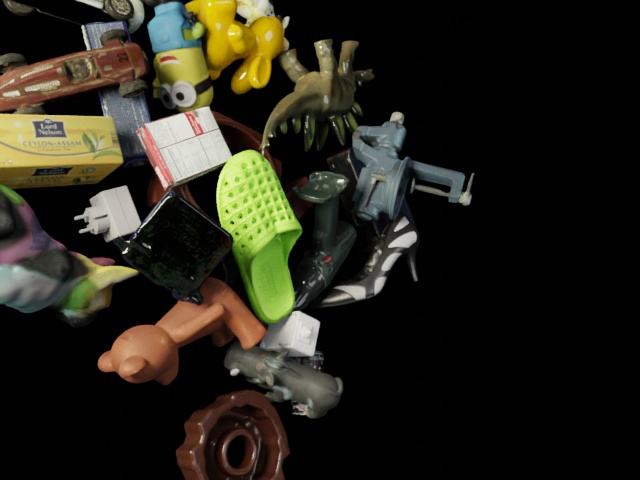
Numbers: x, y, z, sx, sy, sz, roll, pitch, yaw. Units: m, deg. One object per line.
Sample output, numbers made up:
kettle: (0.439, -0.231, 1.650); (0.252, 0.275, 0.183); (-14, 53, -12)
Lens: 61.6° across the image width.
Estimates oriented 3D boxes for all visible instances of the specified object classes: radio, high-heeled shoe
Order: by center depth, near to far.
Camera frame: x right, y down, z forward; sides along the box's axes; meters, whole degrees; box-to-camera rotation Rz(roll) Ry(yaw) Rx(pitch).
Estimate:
high-heeled shoe: (0.083, 0.038, 1.022); (0.249, 0.086, 0.145); (-15, 83, -16)
radio: (0.110, -0.092, 1.130); (0.131, 0.073, 0.229); (-25, 95, -43)

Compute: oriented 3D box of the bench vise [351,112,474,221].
bench vise: (0.170, -0.126, 1.010); (0.128, 0.241, 0.223); (75, 34, -63)

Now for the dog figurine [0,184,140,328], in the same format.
dog figurine: (-0.334, 0.017, 0.649); (0.219, 0.109, 0.191); (-2, 99, -48)

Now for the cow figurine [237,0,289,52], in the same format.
cow figurine: (-0.115, -0.430, 1.017); (0.167, 0.068, 0.098); (47, 45, -25)

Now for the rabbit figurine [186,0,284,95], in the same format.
rabbit figurine: (-0.131, -0.339, 0.926); (0.173, 0.122, 0.162); (-20, 104, -37)

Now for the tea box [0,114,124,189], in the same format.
tea box: (-0.353, -0.110, 0.679); (0.169, 0.098, 0.068); (-10, 85, -43)

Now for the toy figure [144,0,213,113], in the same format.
toy figure: (-0.217, -0.289, 0.843); (0.089, 0.082, 0.180); (-20, 109, -39)

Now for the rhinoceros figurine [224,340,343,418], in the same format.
rhinoceros figurine: (-0.059, 0.216, 0.841); (0.190, 0.112, 0.073); (23, 68, 1)

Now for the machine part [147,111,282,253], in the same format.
machine part: (-0.161, -0.092, 0.863); (0.201, 0.087, 0.201); (20, 66, -37)

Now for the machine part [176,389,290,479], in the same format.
machine part: (-0.127, 0.316, 0.803); (0.179, 0.056, 0.179); (15, 67, -41)

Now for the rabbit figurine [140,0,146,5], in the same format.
rabbit figurine: (-0.271, -0.451, 0.836); (0.159, 0.121, 0.170); (51, 44, -28)

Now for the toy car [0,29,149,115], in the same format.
toy car: (-0.330, -0.218, 0.712); (0.202, 0.053, 0.089); (-19, 93, -15)

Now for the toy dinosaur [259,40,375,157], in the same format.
toy dinosaur: (0.004, -0.272, 1.022); (0.471, 0.105, 0.198); (-34, 112, -52)

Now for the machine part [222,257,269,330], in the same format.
machine part: (-0.118, 0.091, 0.887); (0.084, 0.039, 0.139); (-7, 82, -50)

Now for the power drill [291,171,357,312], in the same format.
power drill: (-0.002, -0.003, 0.945); (0.232, 0.086, 0.207); (-45, 137, -47)

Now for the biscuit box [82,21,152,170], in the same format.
biscuit box: (-0.288, -0.207, 0.780); (0.063, 0.059, 0.202); (-14, 88, -20)

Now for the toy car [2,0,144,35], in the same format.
toy car: (-0.351, -0.338, 0.756); (0.201, 0.073, 0.056); (4, 75, -42)

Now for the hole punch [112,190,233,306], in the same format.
hole punch: (-0.192, 0.004, 0.728); (0.142, 0.092, 0.116); (40, 90, -22)

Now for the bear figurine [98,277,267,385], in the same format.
bear figurine: (-0.191, 0.145, 0.747); (0.196, 0.120, 0.131); (-48, 115, -38)
